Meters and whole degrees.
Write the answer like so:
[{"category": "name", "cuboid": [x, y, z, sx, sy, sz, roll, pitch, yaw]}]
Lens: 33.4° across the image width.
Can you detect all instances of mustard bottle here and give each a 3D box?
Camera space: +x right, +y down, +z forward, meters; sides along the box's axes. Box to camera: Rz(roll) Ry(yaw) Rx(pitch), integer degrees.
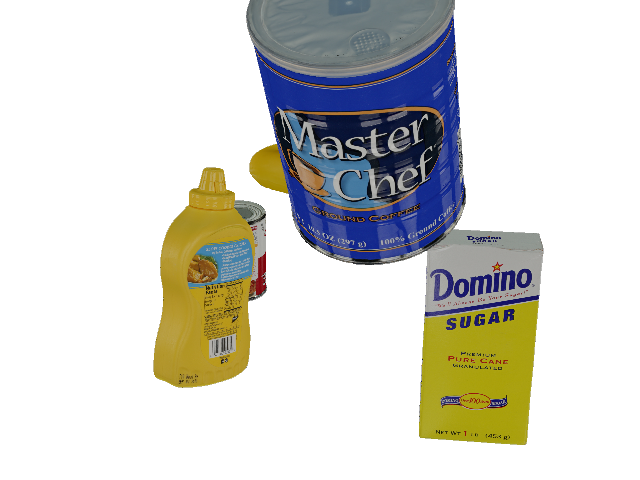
[{"category": "mustard bottle", "cuboid": [-0.101, 0.030, 0.956, 0.058, 0.192, 0.096, 16, 17, 40]}]

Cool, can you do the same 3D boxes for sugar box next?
[{"category": "sugar box", "cuboid": [0.131, 0.080, 0.884, 0.093, 0.176, 0.048, 2, 21, 6]}]

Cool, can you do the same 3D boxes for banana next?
[{"category": "banana", "cuboid": [-0.002, -0.043, 0.788, 0.198, 0.037, 0.069, 21, -15, 45]}]

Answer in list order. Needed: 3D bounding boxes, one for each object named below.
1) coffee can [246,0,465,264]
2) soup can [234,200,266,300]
[{"category": "coffee can", "cuboid": [0.024, -0.071, 0.570, 0.103, 0.102, 0.140, 0, -42, 11]}, {"category": "soup can", "cuboid": [-0.097, 0.012, 1.254, 0.068, 0.102, 0.068, 1, 25, -1]}]
